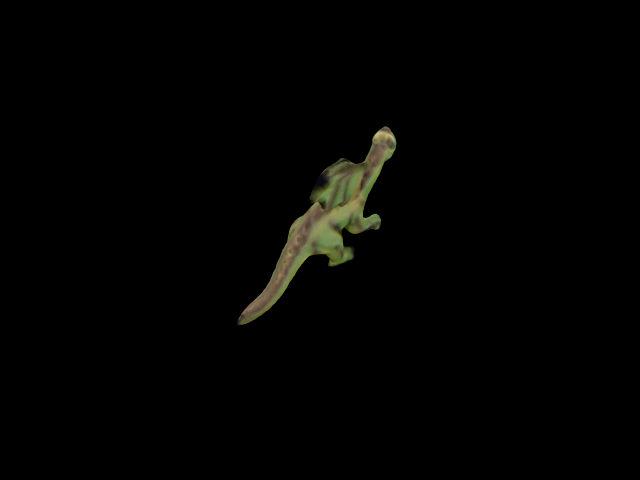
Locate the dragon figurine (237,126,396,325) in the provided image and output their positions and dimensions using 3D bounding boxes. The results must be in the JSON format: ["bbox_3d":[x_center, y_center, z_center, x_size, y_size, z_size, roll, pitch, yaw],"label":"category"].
[{"bbox_3d":[0.003,-0.043,0.850,0.123,0.416,0.237,33,-27,19],"label":"dragon figurine"}]
